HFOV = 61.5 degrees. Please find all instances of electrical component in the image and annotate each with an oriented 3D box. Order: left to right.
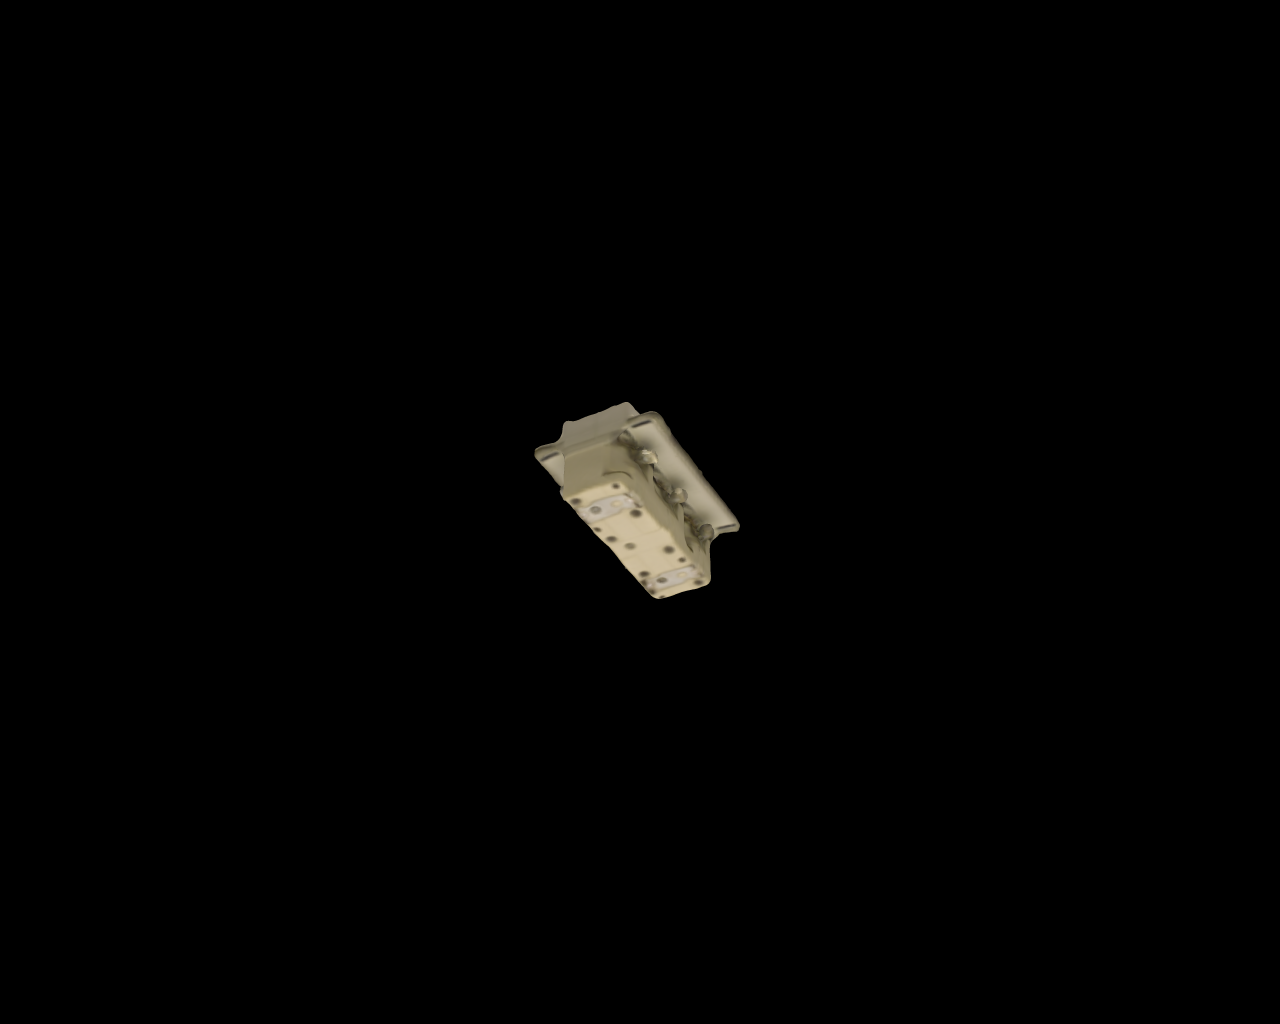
[{"bbox_3d":[0.001,-0.003,0.650,0.078,0.063,0.121,-17,-41,21],"label":"electrical component"}]
